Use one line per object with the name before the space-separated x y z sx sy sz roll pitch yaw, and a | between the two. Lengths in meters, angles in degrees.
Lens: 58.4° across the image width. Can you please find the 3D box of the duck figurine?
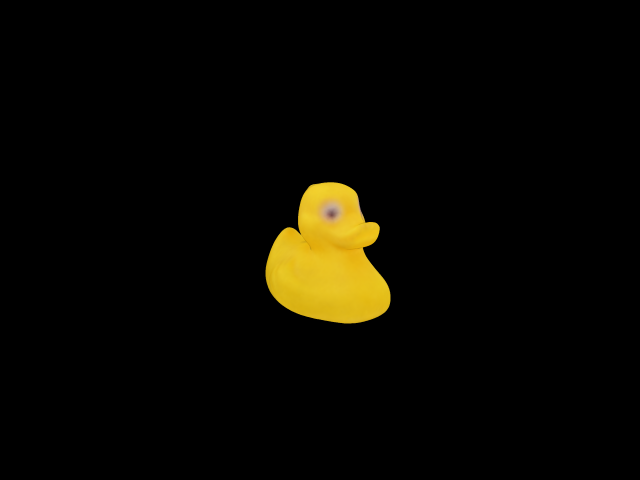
duck figurine | 0.004 0.001 0.400 0.078 0.086 0.104 -14 22 -37
